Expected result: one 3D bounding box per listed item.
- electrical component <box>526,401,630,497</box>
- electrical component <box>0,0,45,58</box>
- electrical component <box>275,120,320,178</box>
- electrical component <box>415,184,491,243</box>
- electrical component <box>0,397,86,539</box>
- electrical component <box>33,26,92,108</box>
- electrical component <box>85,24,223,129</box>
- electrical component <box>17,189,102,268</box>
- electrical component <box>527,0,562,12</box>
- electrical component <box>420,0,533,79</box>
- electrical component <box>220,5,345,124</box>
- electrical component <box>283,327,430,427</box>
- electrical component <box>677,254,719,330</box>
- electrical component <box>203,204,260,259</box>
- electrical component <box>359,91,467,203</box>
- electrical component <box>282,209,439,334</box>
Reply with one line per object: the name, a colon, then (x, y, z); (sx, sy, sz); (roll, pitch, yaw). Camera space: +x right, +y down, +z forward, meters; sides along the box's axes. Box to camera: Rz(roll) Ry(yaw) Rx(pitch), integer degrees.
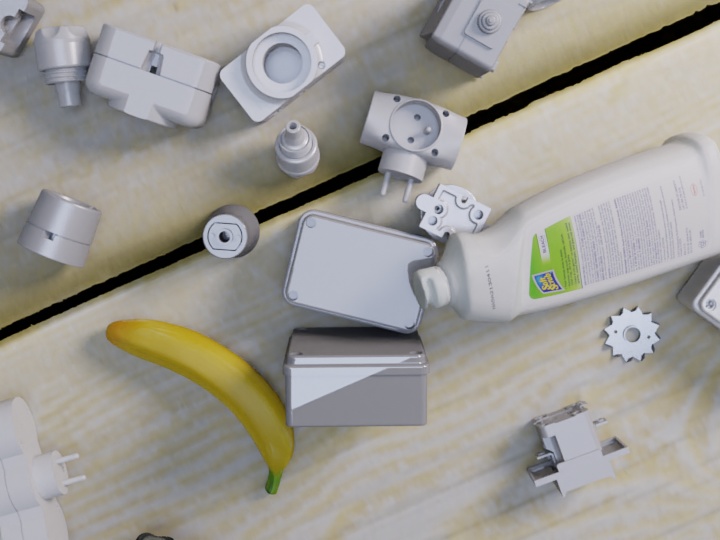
electrical component: (0.174, 0.145, 0.886); (0.081, 0.042, 0.063); (-21, 92, 1)
electrical component: (-0.299, -0.209, 0.834); (0.089, 0.055, 0.050); (32, 95, -4)
electrical component: (-0.050, -0.098, 0.844); (0.035, 0.061, 0.035); (0, 69, 1)
electrical component: (0.073, -0.043, 0.857); (0.066, 0.055, 0.048); (26, 95, -4)
electrical component: (-0.262, 0.170, 0.876); (0.074, 0.052, 0.138); (-15, 96, 1)
electrical component: (-0.232, -0.160, 0.847); (0.043, 0.043, 0.062); (-6, 98, 0)
electrical component: (-0.162, -0.148, 0.843); (0.095, 0.053, 0.059); (19, 95, -3)
electrical component: (-0.237, -0.034, 0.855); (0.055, 0.055, 0.047); (22, 92, -3)
electrical component: (0.143, -0.233, 0.847); (0.040, 0.040, 0.046); (-22, 90, 1)
electrical component: (0.086, -0.190, 0.821); (0.061, 0.096, 0.061); (29, 95, -3)
electrical component: (-0.060, -0.160, 0.843); (0.089, 0.055, 0.050); (-38, 95, 3)
electrical component: (-0.003, 0.082, 0.843); (0.109, 0.108, 0.056); (0, 99, -1)
electrical component: (0.335, 0.013, 0.866); (0.109, 0.056, 0.108); (35, 94, -4)
electrical component: (-0.104, -0.029, 0.851); (0.044, 0.065, 0.044); (0, 96, -1)
electrical component: (0.037, -0.094, 0.853); (0.077, 0.044, 0.079); (16, 85, -3)
electrical component: (0.000, 0.000, 0.860); (0.113, 0.057, 0.078); (14, 96, -2)
